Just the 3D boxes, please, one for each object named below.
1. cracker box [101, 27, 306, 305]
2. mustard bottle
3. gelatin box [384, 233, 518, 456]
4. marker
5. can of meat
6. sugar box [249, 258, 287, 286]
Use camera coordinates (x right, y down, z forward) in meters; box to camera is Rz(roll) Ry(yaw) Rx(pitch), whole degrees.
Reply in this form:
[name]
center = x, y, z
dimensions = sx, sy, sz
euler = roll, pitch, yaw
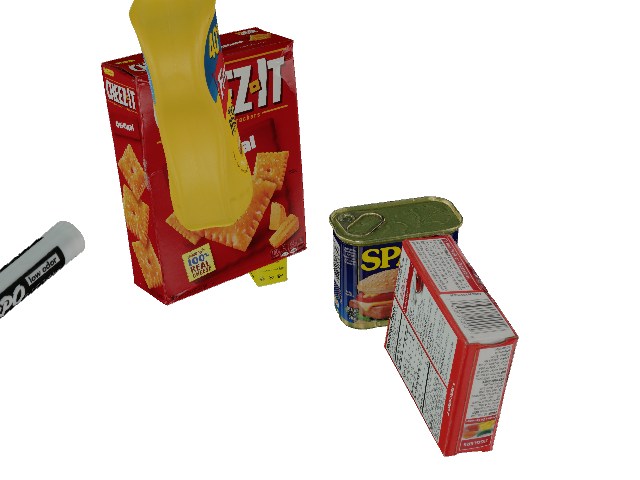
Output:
[cracker box]
center = -0.098, -0.069, 0.969
dimensions = 0.163, 0.214, 0.072
euler = -21, 31, -32
[mustard bottle]
center = -0.089, -0.110, 0.720
dimensions = 0.058, 0.191, 0.096
euler = -7, 29, 4
[gelatin box]
center = 0.063, 0.051, 0.535
dimensions = 0.030, 0.073, 0.089
euler = -5, 35, -16
[marker]
center = -0.157, 0.031, 0.499
dimensions = 0.020, 0.020, 0.121
euler = 0, 33, 39
[can of meat]
center = 0.059, 0.018, 0.851
dimensions = 0.102, 0.084, 0.057
euler = -8, 30, -11
[sugar box]
center = -0.075, -0.043, 1.306
dimensions = 0.048, 0.176, 0.093
euler = -12, 26, -17
